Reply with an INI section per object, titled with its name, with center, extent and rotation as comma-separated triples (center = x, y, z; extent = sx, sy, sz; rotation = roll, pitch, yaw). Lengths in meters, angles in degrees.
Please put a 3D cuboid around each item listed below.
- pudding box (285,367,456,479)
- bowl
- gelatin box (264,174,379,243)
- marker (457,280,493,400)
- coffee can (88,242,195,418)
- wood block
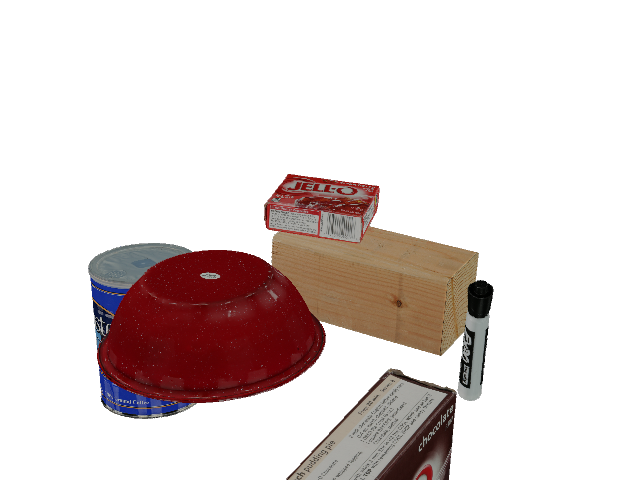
[pudding box]
center = 0.016, 0.122, 0.456
extent = 0.039, 0.090, 0.113
rotation = 18, 36, 25
[bowl]
center = -0.077, 0.049, 0.746
extent = 0.162, 0.055, 0.162
rotation = -2, 23, 1
[gelatin box]
center = 0.002, -0.030, 0.953
extent = 0.089, 0.030, 0.073
rotation = 9, 26, 12
[marker]
center = 0.117, 0.076, 0.810
extent = 0.020, 0.121, 0.020
rotation = -1, 42, 1
[coffee can]
center = -0.166, 0.085, 1.028
extent = 0.103, 0.140, 0.103
rotation = -1, 20, 0
[wood block]
center = 0.056, 0.044, 1.166
extent = 0.206, 0.091, 0.090
rotation = 15, 27, 25
